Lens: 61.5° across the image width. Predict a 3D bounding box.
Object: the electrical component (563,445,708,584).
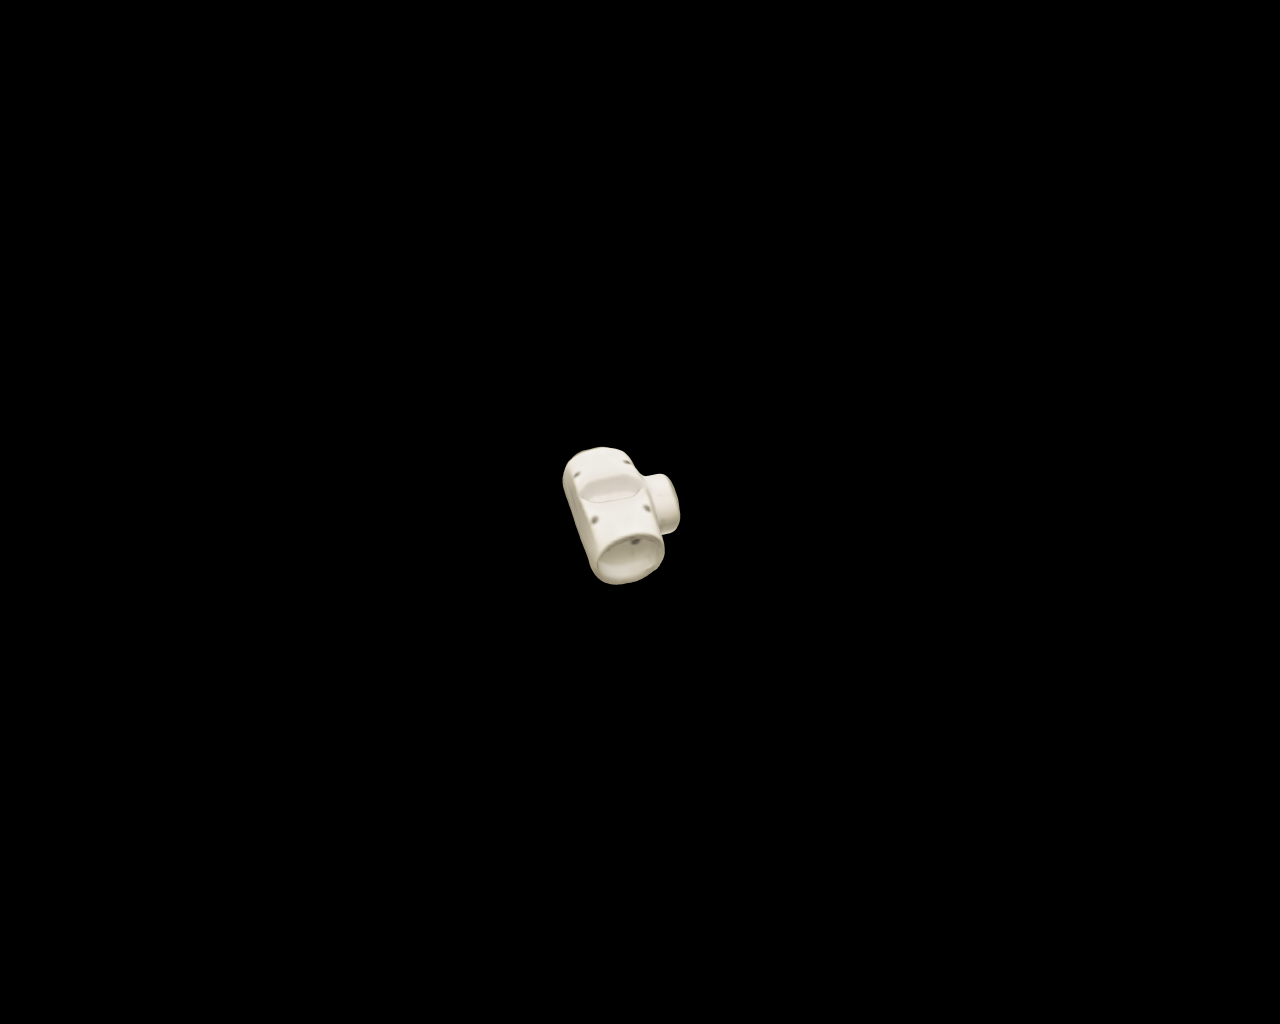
[{"bbox_3d":[0.001,-0.003,0.650,0.079,0.043,0.077,-11,47,-11],"label":"electrical component"}]
